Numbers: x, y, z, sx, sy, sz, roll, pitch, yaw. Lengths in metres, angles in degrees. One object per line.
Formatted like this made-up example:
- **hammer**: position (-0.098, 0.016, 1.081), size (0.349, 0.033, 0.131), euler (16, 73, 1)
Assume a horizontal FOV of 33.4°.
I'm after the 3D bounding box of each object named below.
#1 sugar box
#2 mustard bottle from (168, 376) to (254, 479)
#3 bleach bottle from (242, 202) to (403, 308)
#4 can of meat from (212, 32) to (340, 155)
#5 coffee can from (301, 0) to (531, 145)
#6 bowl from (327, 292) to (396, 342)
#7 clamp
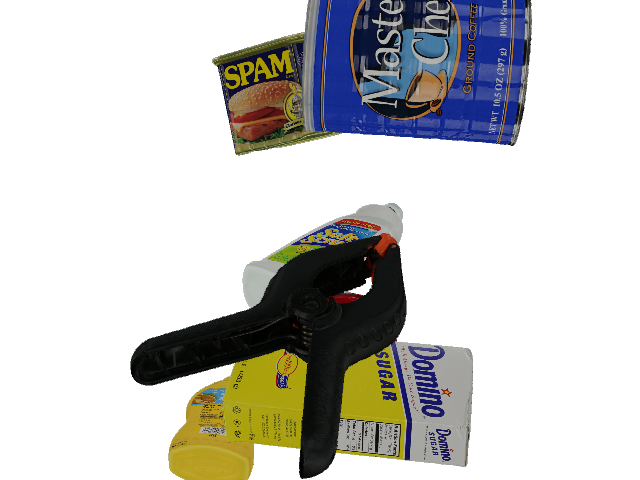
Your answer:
- **sugar box**: position (0.023, 0.113, 0.788), size (0.176, 0.048, 0.093), euler (2, 32, 8)
- **mustard bottle**: position (-0.118, 0.219, 1.294), size (0.096, 0.058, 0.191), euler (4, 23, 5)
- **bleach bottle**: position (0.019, 0.014, 1.311), size (0.103, 0.068, 0.250), euler (19, 35, 29)
- **can of meat**: position (-0.034, -0.122, 0.895), size (0.102, 0.084, 0.057), euler (-10, 3, 32)
- **coffee can**: position (0.062, -0.119, 0.709), size (0.140, 0.103, 0.103), euler (4, 0, 4)
- **bowl**: position (-0.001, 0.124, 1.074), size (0.162, 0.162, 0.055), euler (0, -17, 42)
- **clamp**: position (-0.001, 0.054, 0.567), size (0.120, 0.039, 0.171), euler (36, 51, 28)
